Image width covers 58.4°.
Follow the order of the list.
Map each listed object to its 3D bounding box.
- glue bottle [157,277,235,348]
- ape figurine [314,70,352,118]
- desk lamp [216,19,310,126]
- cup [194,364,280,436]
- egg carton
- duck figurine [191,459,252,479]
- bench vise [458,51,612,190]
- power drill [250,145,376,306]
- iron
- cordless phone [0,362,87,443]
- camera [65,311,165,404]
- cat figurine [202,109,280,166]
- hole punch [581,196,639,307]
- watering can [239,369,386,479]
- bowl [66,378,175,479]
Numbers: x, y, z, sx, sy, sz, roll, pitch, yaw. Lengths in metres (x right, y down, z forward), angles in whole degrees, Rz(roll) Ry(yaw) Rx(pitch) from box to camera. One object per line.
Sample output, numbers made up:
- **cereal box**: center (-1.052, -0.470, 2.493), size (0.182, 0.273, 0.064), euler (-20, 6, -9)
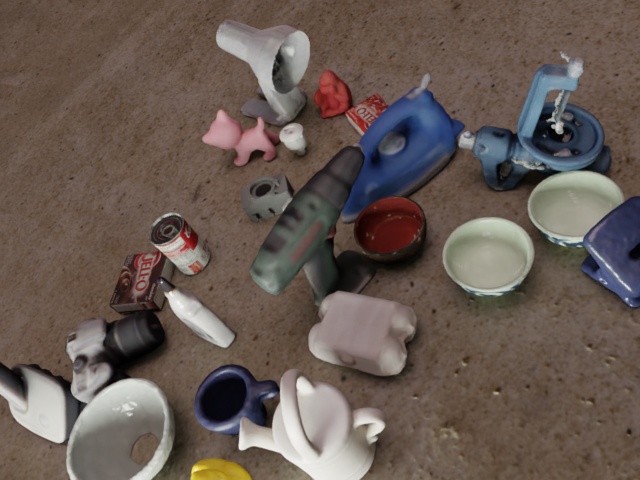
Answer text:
- **glue bottle**: center (-0.195, 0.104, 0.869), size (0.077, 0.174, 0.037), euler (18, 65, 33)
- **ape figurine**: center (0.024, -0.292, 1.123), size (0.077, 0.092, 0.076), euler (32, 72, 37)
- **desk lamp**: center (-0.104, -0.331, 1.126), size (0.202, 0.214, 0.118), euler (22, 67, 34)
- **cup**: center (-0.100, 0.226, 0.788), size (0.117, 0.095, 0.091), euler (-18, 50, 11)
- **egg carton**: center (0.059, 0.131, 0.807), size (0.149, 0.070, 0.107), euler (8, 59, 28)
- **duck figurine**: center (-0.137, 0.320, 0.740), size (0.104, 0.086, 0.077), euler (32, 72, 37)
- **bench vise**: center (0.303, -0.155, 0.815), size (0.207, 0.220, 0.121), euler (-13, 51, 14)
- **power drill**: center (0.008, 0.003, 0.833), size (0.075, 0.209, 0.230), euler (31, 71, 37)
- **iron**: center (0.114, -0.152, 0.947), size (0.258, 0.142, 0.118), euler (-43, 50, -11)
- **cordless phone**: center (-0.461, 0.231, 0.882), size (0.147, 0.185, 0.094), euler (8, 59, 28)
- **camera**: center (-0.328, 0.175, 0.921), size (0.136, 0.101, 0.143), euler (-24, 49, 5)
- **cat figurine**: center (-0.158, -0.207, 1.121), size (0.127, 0.118, 0.067), euler (-11, 52, 16)
- **hole punch**: center (0.405, 0.013, 0.730), size (0.109, 0.091, 0.100), euler (-37, 50, -6)
- **watering can**: center (-0.013, 0.226, 0.685), size (0.173, 0.195, 0.100), euler (-31, 49, -1)
- **bowl**: center (-0.273, 0.291, 0.829), size (0.167, 0.075, 0.167), euler (-12, 52, 15)
